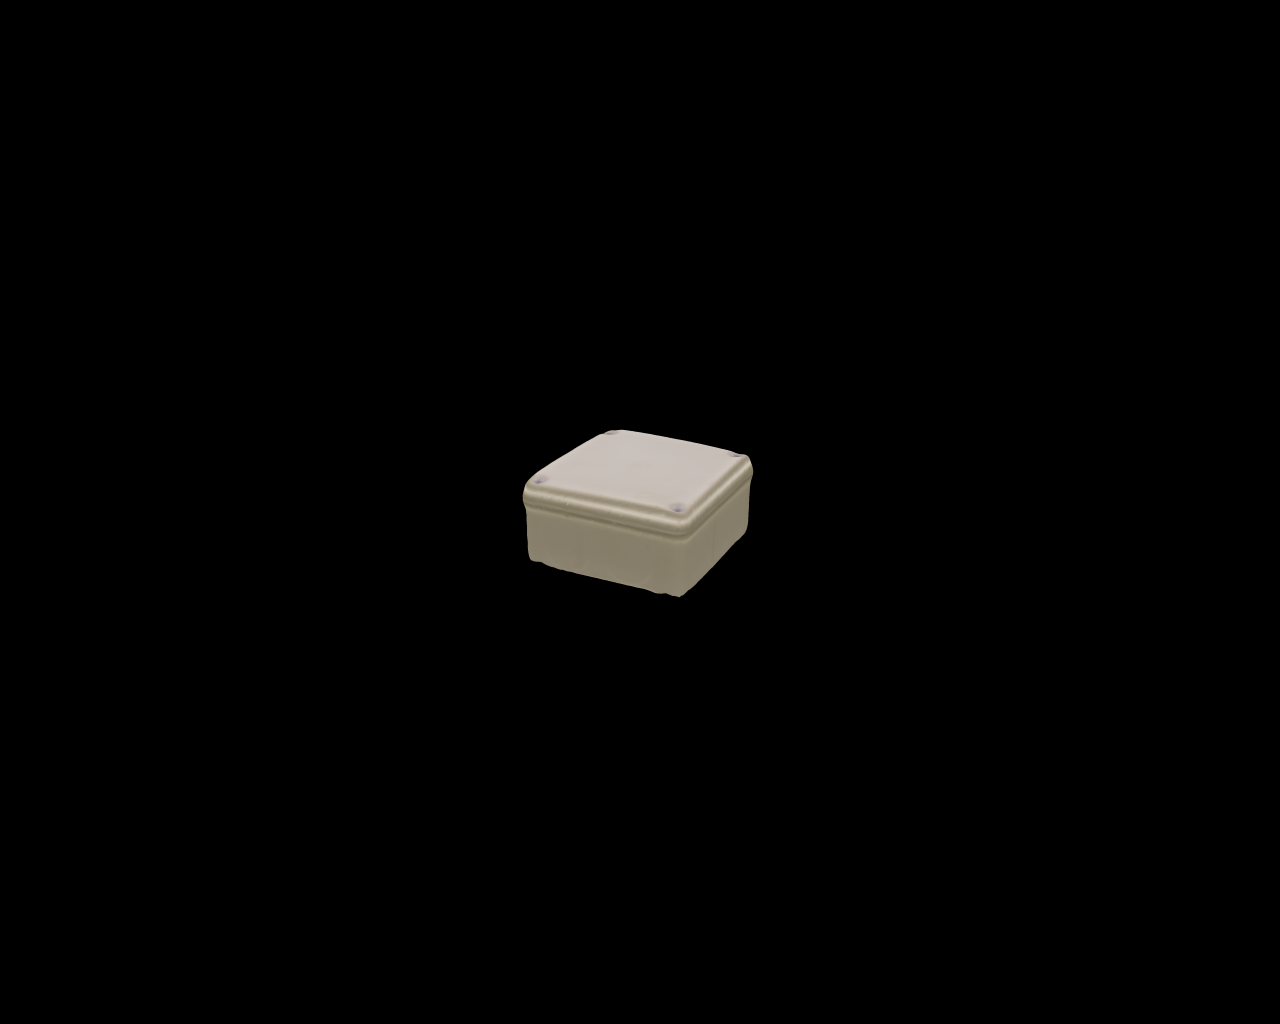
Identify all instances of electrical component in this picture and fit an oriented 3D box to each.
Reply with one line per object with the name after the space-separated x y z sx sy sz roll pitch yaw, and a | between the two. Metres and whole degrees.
0.001 -0.003 0.650 0.109 0.056 0.109 12 27 25 | electrical component
